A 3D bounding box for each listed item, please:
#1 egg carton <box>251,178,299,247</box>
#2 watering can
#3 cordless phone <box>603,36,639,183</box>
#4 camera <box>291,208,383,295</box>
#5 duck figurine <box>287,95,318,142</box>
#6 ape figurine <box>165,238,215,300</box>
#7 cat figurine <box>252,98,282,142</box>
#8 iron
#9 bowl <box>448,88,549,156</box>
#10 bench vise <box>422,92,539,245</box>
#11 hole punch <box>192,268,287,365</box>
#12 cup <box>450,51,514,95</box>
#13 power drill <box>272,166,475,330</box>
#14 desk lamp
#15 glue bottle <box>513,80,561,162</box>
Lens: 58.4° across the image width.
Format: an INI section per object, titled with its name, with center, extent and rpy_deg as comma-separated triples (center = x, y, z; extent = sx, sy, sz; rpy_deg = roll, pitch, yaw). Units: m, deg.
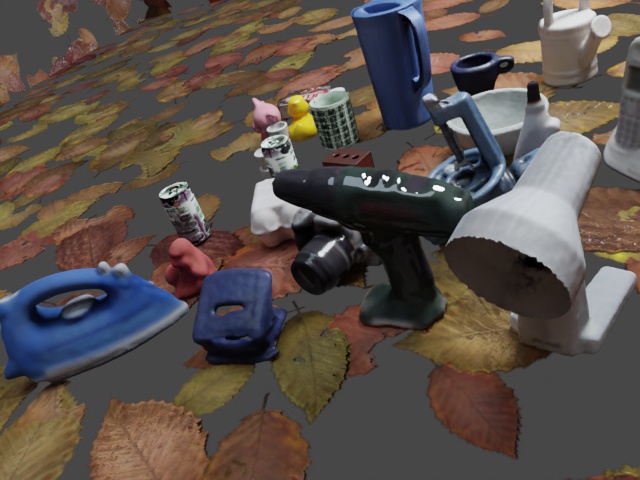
[egg carton]
center = -0.060, -0.055, 0.956
extent = 0.107, 0.069, 0.150
rpy_deg = -14, 33, 8
[watering can]
center = 0.469, -0.396, 1.068
extent = 0.101, 0.194, 0.172
rpy_deg = -37, 37, -25
[cordless phone]
center = 0.448, -0.165, 0.749
extent = 0.094, 0.185, 0.147
rpy_deg = -26, 33, -10
[camera]
center = 0.007, 0.003, 0.809
extent = 0.142, 0.101, 0.137
rpy_deg = 13, 45, 40
[duck figurine]
center = -0.044, -0.270, 1.249
extent = 0.077, 0.086, 0.104
rpy_deg = -12, 34, 11
[ape figurine]
center = -0.201, 0.038, 0.873
extent = 0.077, 0.092, 0.076
rpy_deg = 13, 45, 40
[cat figurine]
center = -0.114, -0.261, 1.242
extent = 0.067, 0.118, 0.127
rpy_deg = -18, 33, 3
[iron]
center = -0.334, 0.095, 0.813
extent = 0.258, 0.142, 0.118
rpy_deg = -22, 33, -3
[bowl]
center = 0.297, -0.187, 0.962
extent = 0.167, 0.075, 0.167
rpy_deg = -13, 33, 9
[bench vise]
center = 0.216, -0.110, 0.756
extent = 0.207, 0.220, 0.121
rpy_deg = -25, 33, -8
[hole punch]
center = -0.105, 0.098, 0.737
extent = 0.108, 0.091, 0.101
rpy_deg = -6, 35, 20
[cup]
center = 0.317, -0.306, 1.107
extent = 0.117, 0.095, 0.092
rpy_deg = -6, 35, 20
[power drill]
center = 0.070, 0.005, 0.674
extent = 0.228, 0.209, 0.076
rpy_deg = -1, 37, 26
[desk lamp]
center = 0.227, 0.015, 0.573
extent = 0.117, 0.214, 0.204
rpy_deg = 15, 46, 41
[glue bottle]
center = 0.304, -0.139, 0.797
extent = 0.078, 0.173, 0.037
rpy_deg = 0, 38, 27
